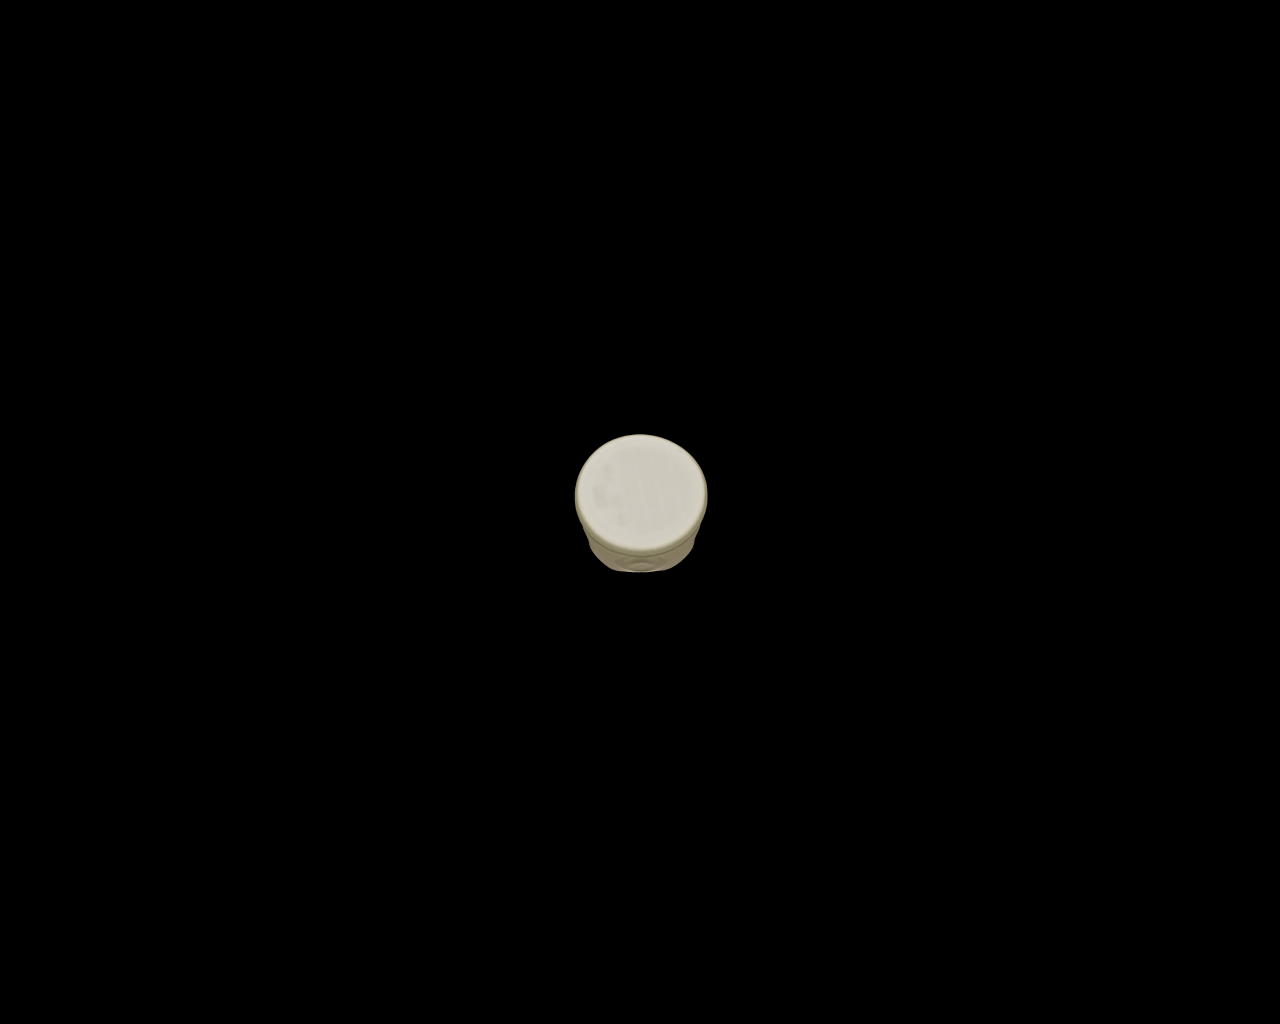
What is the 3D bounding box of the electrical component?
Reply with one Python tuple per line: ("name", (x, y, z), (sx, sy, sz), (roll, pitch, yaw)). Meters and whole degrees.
("electrical component", (0.001, -0.003, 0.650), (0.080, 0.080, 0.051), (0, -25, 0))
